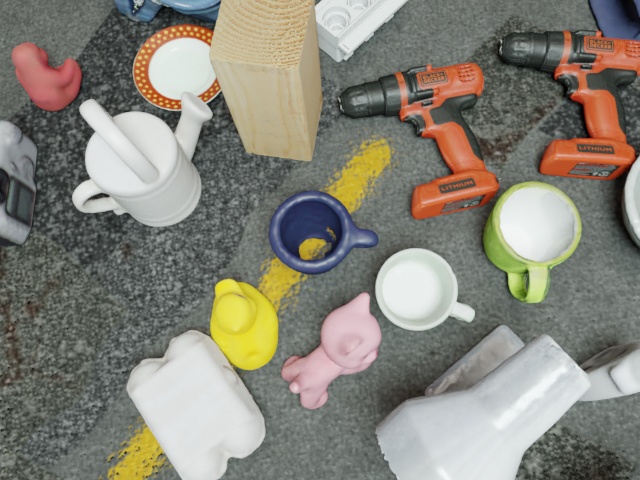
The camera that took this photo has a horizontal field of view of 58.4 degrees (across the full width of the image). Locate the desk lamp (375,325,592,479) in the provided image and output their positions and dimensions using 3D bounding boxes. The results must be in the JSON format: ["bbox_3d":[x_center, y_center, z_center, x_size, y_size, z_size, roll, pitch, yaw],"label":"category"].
[{"bbox_3d":[0.153,0.162,0.535,0.203,0.213,0.118,-40,76,-9],"label":"desk lamp"}]

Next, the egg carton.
[{"bbox_3d":[-0.132,0.178,0.616,0.107,0.069,0.150,-37,76,-8],"label":"egg carton"}]

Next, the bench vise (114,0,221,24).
[{"bbox_3d":[-0.202,-0.340,0.688,0.207,0.220,0.121,-5,74,1],"label":"bench vise"}]

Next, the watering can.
[{"bbox_3d":[-0.198,-0.096,0.632,0.101,0.194,0.173,28,77,10],"label":"watering can"}]

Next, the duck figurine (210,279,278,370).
[{"bbox_3d":[-0.088,0.090,0.631,0.077,0.086,0.104,-21,74,-4],"label":"duck figurine"}]

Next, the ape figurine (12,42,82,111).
[{"bbox_3d":[-0.352,-0.213,0.724,0.077,0.092,0.076,13,75,6],"label":"ape figurine"}]

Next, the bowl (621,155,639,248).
[{"bbox_3d":[0.417,-0.031,0.653,0.167,0.075,0.167,-1,74,2],"label":"bowl"}]

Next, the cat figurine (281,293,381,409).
[{"bbox_3d":[0.016,0.118,0.603,0.128,0.118,0.067,-40,76,-9],"label":"cat figurine"}]

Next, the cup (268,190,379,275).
[{"bbox_3d":[0.006,0.002,0.648,0.117,0.095,0.092,5,74,4],"label":"cup"}]

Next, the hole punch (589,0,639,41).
[{"bbox_3d":[0.414,-0.310,0.724,0.101,0.091,0.108,-14,74,-2],"label":"hole punch"}]

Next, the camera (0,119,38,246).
[{"bbox_3d":[-0.426,-0.070,0.681,0.136,0.101,0.143,-3,74,2],"label":"camera"}]

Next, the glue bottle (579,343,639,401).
[{"bbox_3d":[0.305,0.128,0.560,0.078,0.173,0.037,-29,75,-6],"label":"glue bottle"}]
